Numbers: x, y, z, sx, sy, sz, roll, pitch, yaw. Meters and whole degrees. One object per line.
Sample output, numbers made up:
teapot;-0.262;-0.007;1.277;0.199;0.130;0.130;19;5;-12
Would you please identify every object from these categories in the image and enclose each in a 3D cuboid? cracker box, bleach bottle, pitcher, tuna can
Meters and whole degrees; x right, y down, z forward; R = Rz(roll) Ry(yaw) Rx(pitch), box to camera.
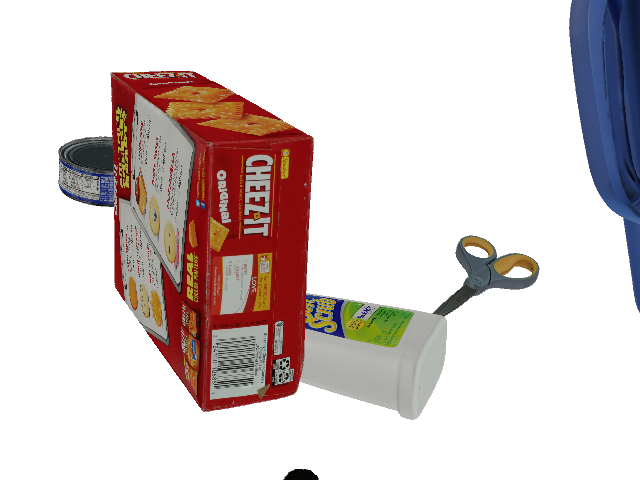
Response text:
cracker box;-0.078;-0.012;0.693;0.072;0.164;0.214;-5;20;-23
bleach bottle;-0.021;0.085;0.941;0.251;0.068;0.102;10;27;19
pitcher;0.215;-0.065;0.590;0.149;0.243;0.145;-7;22;11
tuna can;-0.183;-0.060;0.923;0.086;0.034;0.086;6;24;-3

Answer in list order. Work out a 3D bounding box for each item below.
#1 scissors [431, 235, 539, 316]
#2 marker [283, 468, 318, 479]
scissors;0.142;0.033;1.058;0.201;0.016;0.096;-12;39;-44
marker;-0.029;0.125;0.419;0.020;0.020;0.121;0;19;26
